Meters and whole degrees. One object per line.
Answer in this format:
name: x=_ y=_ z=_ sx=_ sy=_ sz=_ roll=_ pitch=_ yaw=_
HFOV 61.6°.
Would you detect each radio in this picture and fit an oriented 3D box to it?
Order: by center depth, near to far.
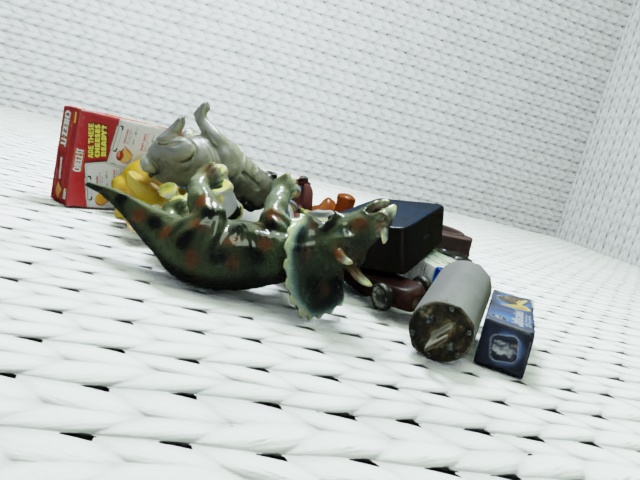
radio: x=0.109 y=-0.014 z=0.862 sx=0.131 sy=0.073 sz=0.229 roll=8 pitch=14 yaw=25

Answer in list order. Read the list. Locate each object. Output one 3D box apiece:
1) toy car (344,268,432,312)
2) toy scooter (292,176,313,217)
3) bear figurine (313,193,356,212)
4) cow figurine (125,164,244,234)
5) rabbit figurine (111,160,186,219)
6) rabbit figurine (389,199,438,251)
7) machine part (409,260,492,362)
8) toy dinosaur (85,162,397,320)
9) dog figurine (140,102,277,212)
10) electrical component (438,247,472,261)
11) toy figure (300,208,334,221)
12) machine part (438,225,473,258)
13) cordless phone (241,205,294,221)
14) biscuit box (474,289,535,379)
toy car: x=0.075 y=0.062 z=0.801 sx=0.089 sy=0.053 sz=0.202 roll=-11 pitch=18 yaw=-34
toy scooter: x=-0.065 y=-0.075 z=1.129 sx=0.075 sy=0.135 sz=0.184 roll=7 pitch=11 yaw=-28
bear figurine: x=0.034 y=-0.051 z=1.172 sx=0.120 sy=0.131 sz=0.196 roll=16 pitch=14 yaw=-29
cow figurine: x=-0.203 y=-0.040 z=0.817 sx=0.167 sy=0.098 sz=0.068 roll=-24 pitch=50 yaw=-8
rabbit figurine: x=-0.266 y=-0.078 z=0.918 sx=0.173 sy=0.121 sz=0.162 roll=32 pitch=17 yaw=31
rabbit figurine: x=0.166 y=0.000 z=1.072 sx=0.170 sy=0.159 sz=0.121 roll=27 pitch=-5 yaw=-22
machine part: x=0.168 y=0.084 z=0.677 sx=0.079 sy=0.079 sz=0.243 roll=18 pitch=22 yaw=19
toy dinosaur: x=-0.113 y=0.004 z=0.672 sx=0.405 sy=0.131 sz=0.192 roll=1 pitch=39 yaw=0
dog figurine: x=-0.173 y=-0.101 z=0.869 sx=0.190 sy=0.172 sz=0.121 roll=46 pitch=-30 yaw=-6
electrical component: x=0.276 y=0.062 z=1.056 sx=0.045 sy=0.078 sz=0.102 roll=-12 pitch=21 yaw=-23
toy figure: x=0.002 y=-0.002 z=0.945 sx=0.082 sy=0.089 sz=0.180 roll=-1 pitch=-8 yaw=-6
machine part: x=0.253 y=-0.002 z=1.315 sx=0.201 sy=0.087 sz=0.201 roll=8 pitch=12 yaw=-26
cordless phone: x=-0.111 y=-0.023 z=0.937 sx=0.146 sy=0.088 sz=0.184 roll=12 pitch=15 yaw=-16
biscuit box: x=0.249 y=0.117 z=0.718 sx=0.059 sy=0.062 sz=0.202 roll=16 pitch=10 yaw=18
